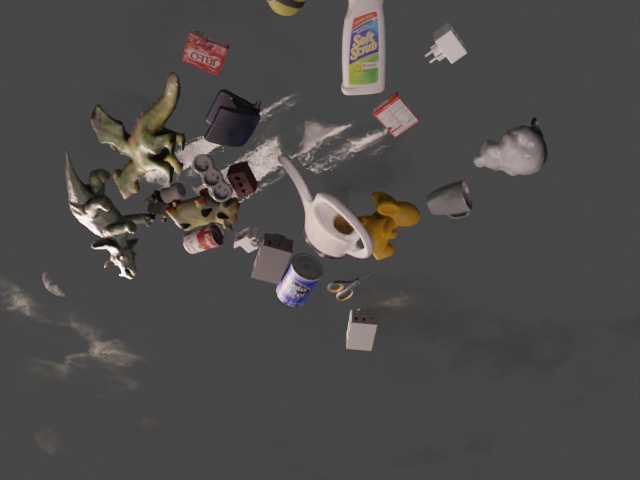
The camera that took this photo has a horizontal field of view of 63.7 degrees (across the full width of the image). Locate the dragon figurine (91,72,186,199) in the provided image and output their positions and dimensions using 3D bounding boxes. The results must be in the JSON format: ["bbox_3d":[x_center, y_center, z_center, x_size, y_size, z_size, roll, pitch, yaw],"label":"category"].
[{"bbox_3d":[-0.460,-0.261,1.280,0.243,0.125,0.400,16,130,1],"label":"dragon figurine"}]

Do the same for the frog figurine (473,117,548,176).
[{"bbox_3d":[0.455,-0.207,1.240,0.159,0.125,0.135,-17,149,4],"label":"frog figurine"}]

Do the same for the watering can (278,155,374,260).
[{"bbox_3d":[0.004,-0.070,1.392,0.349,0.105,0.220,45,154,9],"label":"watering can"}]
